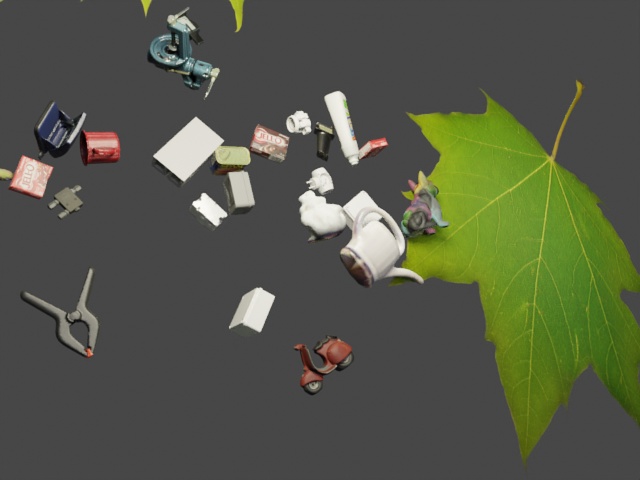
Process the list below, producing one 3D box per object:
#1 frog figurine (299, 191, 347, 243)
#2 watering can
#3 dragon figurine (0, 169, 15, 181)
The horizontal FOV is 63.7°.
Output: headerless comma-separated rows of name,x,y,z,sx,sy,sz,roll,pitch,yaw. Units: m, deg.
frog figurine,0.005,-0.079,1.573,0.138,0.122,0.160,-16,89,-12
watering can,0.193,0.064,1.607,0.227,0.104,0.343,-42,111,-23
dragon figurine,-0.928,-0.268,1.185,0.409,0.120,0.247,10,58,-42
